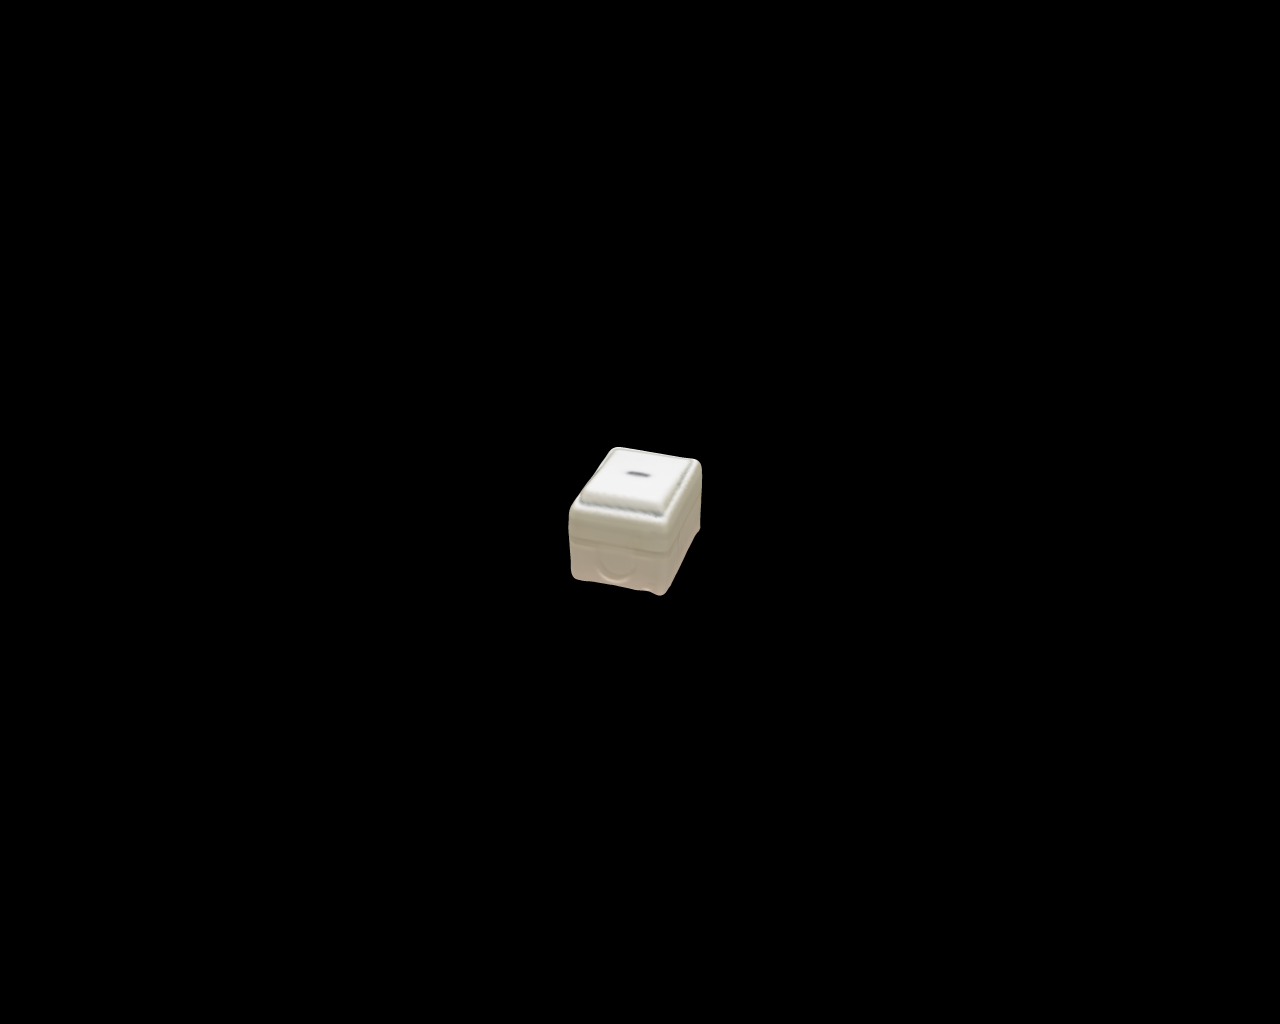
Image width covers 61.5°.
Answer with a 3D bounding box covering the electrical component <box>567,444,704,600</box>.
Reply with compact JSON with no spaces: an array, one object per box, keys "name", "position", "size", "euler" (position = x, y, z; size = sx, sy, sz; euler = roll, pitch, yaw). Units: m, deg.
[{"name":"electrical component","position":[0.001,-0.003,0.650],"size":[0.062,0.061,0.096],"euler":[10,35,15]}]
